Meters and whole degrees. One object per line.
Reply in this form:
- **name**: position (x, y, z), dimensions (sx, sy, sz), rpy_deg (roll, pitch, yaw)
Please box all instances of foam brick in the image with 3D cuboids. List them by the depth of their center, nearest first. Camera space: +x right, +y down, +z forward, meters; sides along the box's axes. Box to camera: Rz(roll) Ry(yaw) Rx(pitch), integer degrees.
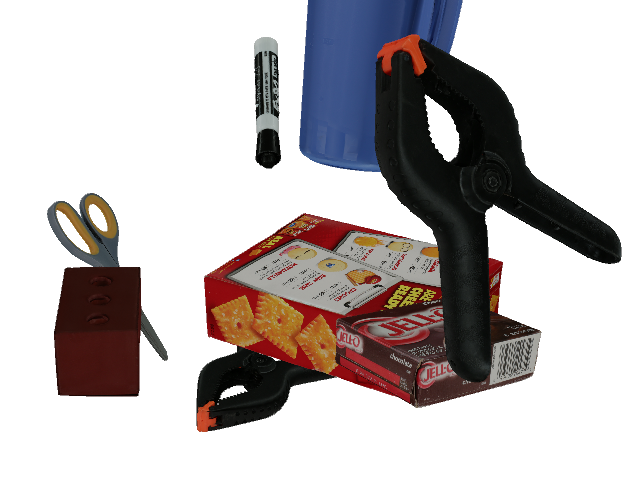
- **foam brick**: position (-0.145, 0.059, 0.701), dimensions (0.053, 0.051, 0.078), rpy_deg (0, 30, -9)

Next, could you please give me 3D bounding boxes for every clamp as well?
- **clamp**: position (0.072, -0.017, 0.533), dimensions (0.120, 0.171, 0.039), rpy_deg (-47, 15, -26)
- **clamp**: position (-0.052, 0.138, 1.104), dimensions (0.165, 0.036, 0.209), rpy_deg (15, 29, 19)

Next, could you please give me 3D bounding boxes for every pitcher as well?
- **pitcher**: position (0.052, -0.187, 0.970), dimensions (0.145, 0.243, 0.149), rpy_deg (8, 14, 6)

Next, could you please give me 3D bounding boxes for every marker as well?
- **marker**: position (-0.040, -0.104, 0.807), dimensions (0.020, 0.121, 0.020), rpy_deg (-2, -34, -2)

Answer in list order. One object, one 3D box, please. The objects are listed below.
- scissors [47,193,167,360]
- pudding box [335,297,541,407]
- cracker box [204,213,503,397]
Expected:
- **scissors**: position (-0.214, 0.029, 1.147), dimensions (0.016, 0.201, 0.096), rpy_deg (-28, 21, 31)
- **pudding box**: position (0.080, 0.073, 0.735), dimensions (0.113, 0.039, 0.090), rpy_deg (-6, 18, -35)
- **cracker box**: position (0.030, 0.053, 0.946), dimensions (0.214, 0.072, 0.163), rpy_deg (15, 29, 29)
